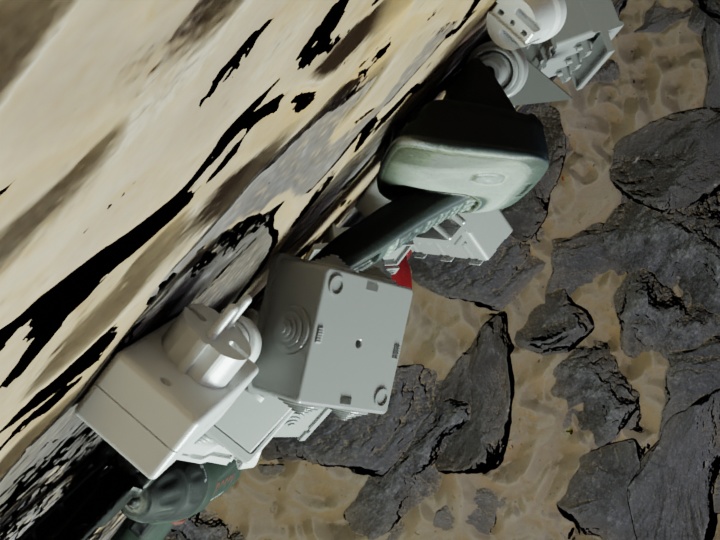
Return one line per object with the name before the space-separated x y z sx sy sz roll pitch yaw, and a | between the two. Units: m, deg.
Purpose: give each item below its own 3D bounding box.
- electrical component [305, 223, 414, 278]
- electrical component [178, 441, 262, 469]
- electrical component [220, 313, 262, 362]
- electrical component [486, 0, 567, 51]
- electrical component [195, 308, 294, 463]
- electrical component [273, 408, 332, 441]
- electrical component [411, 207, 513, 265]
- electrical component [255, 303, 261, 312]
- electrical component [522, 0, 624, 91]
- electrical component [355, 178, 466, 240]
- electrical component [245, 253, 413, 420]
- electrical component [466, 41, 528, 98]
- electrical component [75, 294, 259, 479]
electrical component | 0.000 0.000 0.834 0.081 0.063 0.042 -4 160 -18
electrical component | -0.102 0.117 0.805 0.078 0.057 0.058 125 -26 -59
electrical component | -0.077 0.041 0.621 0.035 0.035 0.061 -49 175 -4
electrical component | 0.107 -0.164 0.696 0.046 0.040 0.040 -36 168 -50
electrical component | -0.079 0.083 0.726 0.096 0.062 0.061 -49 -165 -3
electrical component | -0.057 0.079 0.856 0.048 0.099 0.099 4 146 -27
electrical component | 0.073 -0.046 0.958 0.078 0.063 0.121 -48 -152 -20
electrical component | -0.060 0.042 0.795 0.081 0.043 0.043 -48 177 -25
electrical component | 0.180 -0.206 0.944 0.063 0.078 0.121 -20 175 -3
electrical component | 0.049 -0.055 0.855 0.065 0.077 0.047 -51 177 34
electrical component | -0.017 0.042 0.675 0.100 0.048 0.099 15 87 -47
electrical component | 0.097 -0.142 0.771 0.043 0.043 0.062 -50 176 20
electrical component | -0.076 0.041 0.494 0.075 0.047 0.083 -50 177 17
